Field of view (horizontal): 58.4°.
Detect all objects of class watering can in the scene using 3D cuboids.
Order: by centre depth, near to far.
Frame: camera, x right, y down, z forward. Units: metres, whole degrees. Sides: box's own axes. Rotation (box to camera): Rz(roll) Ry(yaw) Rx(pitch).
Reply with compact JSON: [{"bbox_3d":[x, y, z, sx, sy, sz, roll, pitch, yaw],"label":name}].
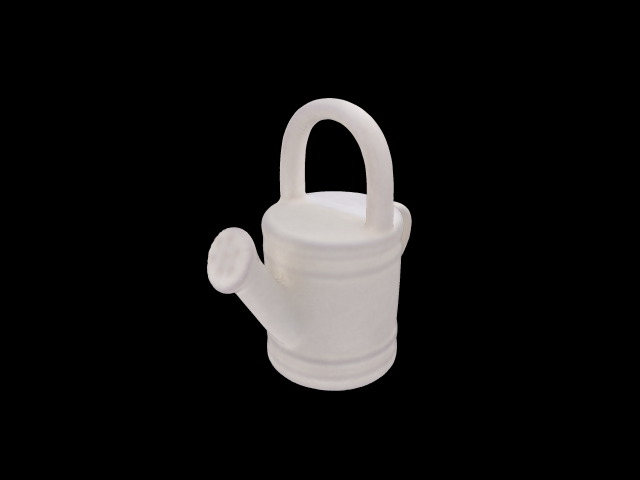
[{"bbox_3d":[0.005,0.002,0.399,0.100,0.194,0.173,10,27,22],"label":"watering can"}]
